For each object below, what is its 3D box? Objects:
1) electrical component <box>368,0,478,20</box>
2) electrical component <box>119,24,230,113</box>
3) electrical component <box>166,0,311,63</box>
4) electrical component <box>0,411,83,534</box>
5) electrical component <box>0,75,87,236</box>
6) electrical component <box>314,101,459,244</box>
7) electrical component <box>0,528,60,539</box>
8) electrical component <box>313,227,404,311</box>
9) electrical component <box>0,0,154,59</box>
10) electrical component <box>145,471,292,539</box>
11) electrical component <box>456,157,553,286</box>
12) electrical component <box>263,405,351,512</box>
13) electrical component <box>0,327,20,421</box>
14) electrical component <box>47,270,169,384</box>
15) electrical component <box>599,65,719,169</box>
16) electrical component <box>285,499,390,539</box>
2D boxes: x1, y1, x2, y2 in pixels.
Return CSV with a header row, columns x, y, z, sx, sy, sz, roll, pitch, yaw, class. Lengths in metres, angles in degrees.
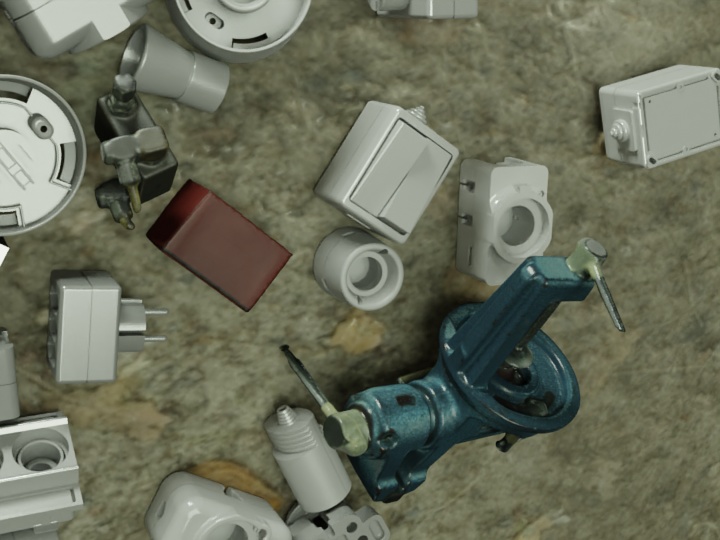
x,y,z,sx,sy,sz,roll,pitch,yaw,class
0.028,-0.194,0.727,0.076,0.083,0.047,-7,106,-22,electrical component
-0.119,-0.128,0.704,0.065,0.044,0.044,17,96,-31,electrical component
-0.078,-0.186,0.703,0.099,0.064,0.099,-2,100,-12,electrical component
-0.249,0.141,0.697,0.121,0.078,0.063,-7,135,-22,electrical component
-0.220,-0.071,0.659,0.099,0.064,0.099,-6,105,-23,electrical component
0.024,-0.075,0.769,0.062,0.061,0.096,32,89,-27,electrical component
-0.229,0.198,0.731,0.047,0.055,0.055,-12,108,-25,electrical component
0.000,0.000,0.785,0.055,0.047,0.055,-6,106,-23,electrical component
-0.170,-0.172,0.661,0.095,0.054,0.059,-34,114,-13,electrical component
-0.101,0.192,0.782,0.095,0.059,0.053,26,92,-27,electrical component
0.110,-0.037,0.820,0.050,0.056,0.089,-5,105,-23,electrical component
-0.042,0.136,0.804,0.043,0.043,0.081,-30,113,-14,electrical component
-0.267,0.075,0.684,0.089,0.050,0.055,-7,106,-23,electrical component
-0.166,0.037,0.720,0.077,0.047,0.065,1,103,-24,electrical component
0.232,-0.121,0.850,0.096,0.061,0.061,-18,110,-19,electrical component
-0.024,0.204,0.821,0.078,0.057,0.058,-33,114,-14,electrical component
